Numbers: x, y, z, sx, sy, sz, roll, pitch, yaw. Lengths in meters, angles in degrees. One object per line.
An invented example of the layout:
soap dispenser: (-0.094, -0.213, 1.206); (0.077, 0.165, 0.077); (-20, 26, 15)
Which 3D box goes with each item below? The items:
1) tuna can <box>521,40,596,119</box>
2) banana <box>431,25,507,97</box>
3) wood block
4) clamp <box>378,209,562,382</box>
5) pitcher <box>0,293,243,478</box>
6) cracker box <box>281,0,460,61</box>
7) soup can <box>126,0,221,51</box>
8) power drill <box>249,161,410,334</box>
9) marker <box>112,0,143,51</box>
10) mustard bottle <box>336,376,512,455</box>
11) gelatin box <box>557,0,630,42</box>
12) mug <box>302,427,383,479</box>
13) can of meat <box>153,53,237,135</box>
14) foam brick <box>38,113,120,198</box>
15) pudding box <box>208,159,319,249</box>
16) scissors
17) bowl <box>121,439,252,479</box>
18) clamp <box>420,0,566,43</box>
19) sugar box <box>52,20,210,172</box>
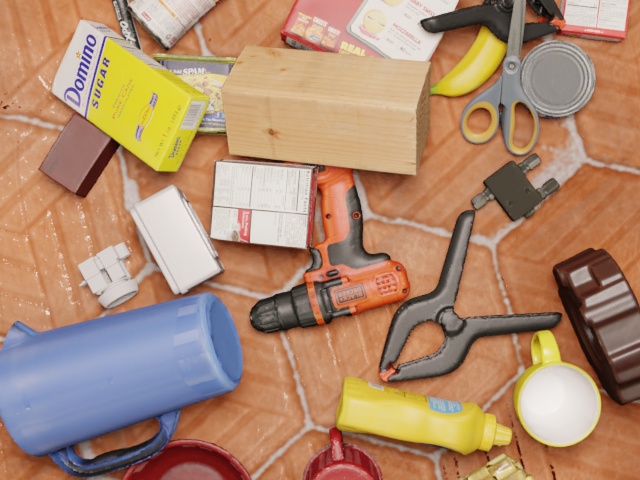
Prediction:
tuna can: (0.263, -0.179, 1.199); (0.086, 0.034, 0.086); (0, 90, 1)
banana: (0.184, -0.238, 1.198); (0.069, 0.037, 0.198); (28, 90, -2)
wood block: (0.009, -0.139, 1.138); (0.206, 0.090, 0.091); (8, 133, 13)
clamp: (0.143, 0.078, 1.200); (0.210, 0.036, 0.164); (-33, 89, 1)
pitcher: (-0.207, 0.148, 1.139); (0.243, 0.149, 0.145); (-17, 54, 12)
cracker box: (0.074, -0.284, 1.183); (0.164, 0.072, 0.214); (25, 89, -2)
soup can: (-0.156, -0.269, 1.187); (0.102, 0.068, 0.068); (-43, 90, 1)
power drill: (-0.008, 0.001, 1.194); (0.184, 0.057, 0.187); (-15, 92, 3)
marker: (-0.215, -0.231, 1.212); (0.020, 0.020, 0.121); (-16, 90, 1)
mustard bottle: (0.115, 0.197, 1.171); (0.191, 0.096, 0.058); (11, 90, 0)
gelatin box: (0.310, -0.272, 1.201); (0.073, 0.030, 0.089); (7, 90, 2)
mug: (0.024, 0.266, 1.180); (0.093, 0.081, 0.117); (-5, 90, 1)
can of meat: (-0.137, -0.162, 1.193); (0.102, 0.057, 0.084); (3, 92, 1)
foam brick: (-0.269, -0.095, 1.197); (0.053, 0.051, 0.078); (34, 90, 2)
pudding box: (-0.061, -0.039, 1.151); (0.113, 0.039, 0.090); (6, 93, 8)
scissors: (0.191, -0.182, 1.163); (0.096, 0.016, 0.202); (-5, 120, 19)
bowl: (-0.146, 0.298, 1.195); (0.162, 0.055, 0.162); (0, 90, 1)
clamp: (0.186, -0.252, 1.151); (0.171, 0.039, 0.120); (26, 96, -24)
sugar box: (-0.209, -0.158, 1.159); (0.176, 0.048, 0.093); (34, 108, 21)
